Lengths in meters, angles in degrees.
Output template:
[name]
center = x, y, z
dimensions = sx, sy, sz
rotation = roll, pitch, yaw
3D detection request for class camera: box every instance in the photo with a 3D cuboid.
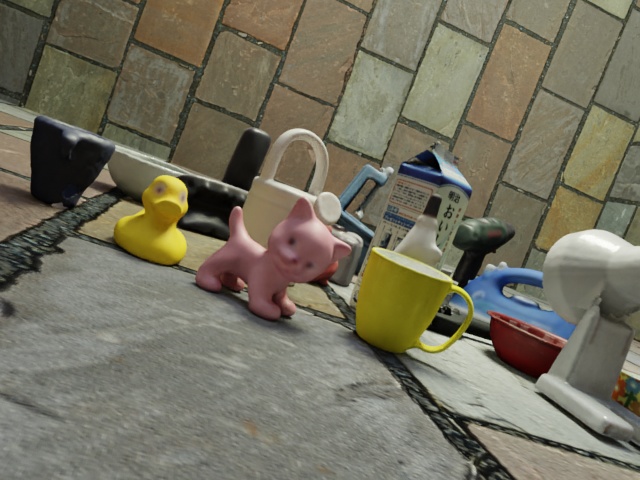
[camera]
center = 0.009, 0.003, 0.966
dimensions = 0.143, 0.101, 0.137
rotation = 22, 5, 15

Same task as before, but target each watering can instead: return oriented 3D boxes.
[watering can]
center = -0.039, -0.045, 0.736
dimensions = 0.172, 0.194, 0.101
rotation = 24, 5, 29

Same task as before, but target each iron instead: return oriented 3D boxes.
[iron]
center = 0.368, 0.113, 1.049
dimensions = 0.257, 0.141, 0.119
rotation = 23, 5, 23

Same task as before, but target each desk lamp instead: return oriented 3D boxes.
[desk lamp]
center = 0.335, 0.096, 0.650
dimensions = 0.118, 0.213, 0.203
rotation = 20, 5, -13

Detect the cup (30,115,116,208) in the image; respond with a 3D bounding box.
[cup]
center = -0.296, -0.085, 0.663
dimensions = 0.092, 0.095, 0.117
rotation = 19, 5, -22

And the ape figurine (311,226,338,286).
[ape figurine]
center = -0.009, 0.013, 0.830
dimensions = 0.076, 0.092, 0.077
rotation = 17, 6, -41

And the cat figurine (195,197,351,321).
[cat figurine]
center = -0.041, 0.011, 0.554
dimensions = 0.127, 0.118, 0.067
rotation = 23, 5, 19

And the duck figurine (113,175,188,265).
[duck figurine]
center = -0.172, -0.028, 0.614
dimensions = 0.078, 0.086, 0.104
rotation = 19, 5, -26

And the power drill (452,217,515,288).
[power drill]
center = 0.318, 0.047, 1.177
dimensions = 0.075, 0.208, 0.230
rotation = 24, 6, 35

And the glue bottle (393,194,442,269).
[glue bottle]
center = 0.108, 0.028, 0.675
dimensions = 0.078, 0.173, 0.037
rotation = 21, 5, 4

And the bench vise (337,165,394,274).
[bench vise]
center = 0.045, -0.060, 1.124
dimensions = 0.208, 0.220, 0.121
rotation = 20, 5, -11

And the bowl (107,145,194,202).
[bowl]
center = -0.296, -0.103, 0.997
dimensions = 0.167, 0.075, 0.167
rotation = 21, 5, -1

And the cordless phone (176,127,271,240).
[cordless phone]
center = -0.160, -0.102, 0.910
dimensions = 0.148, 0.185, 0.093
rotation = 17, 6, -44
